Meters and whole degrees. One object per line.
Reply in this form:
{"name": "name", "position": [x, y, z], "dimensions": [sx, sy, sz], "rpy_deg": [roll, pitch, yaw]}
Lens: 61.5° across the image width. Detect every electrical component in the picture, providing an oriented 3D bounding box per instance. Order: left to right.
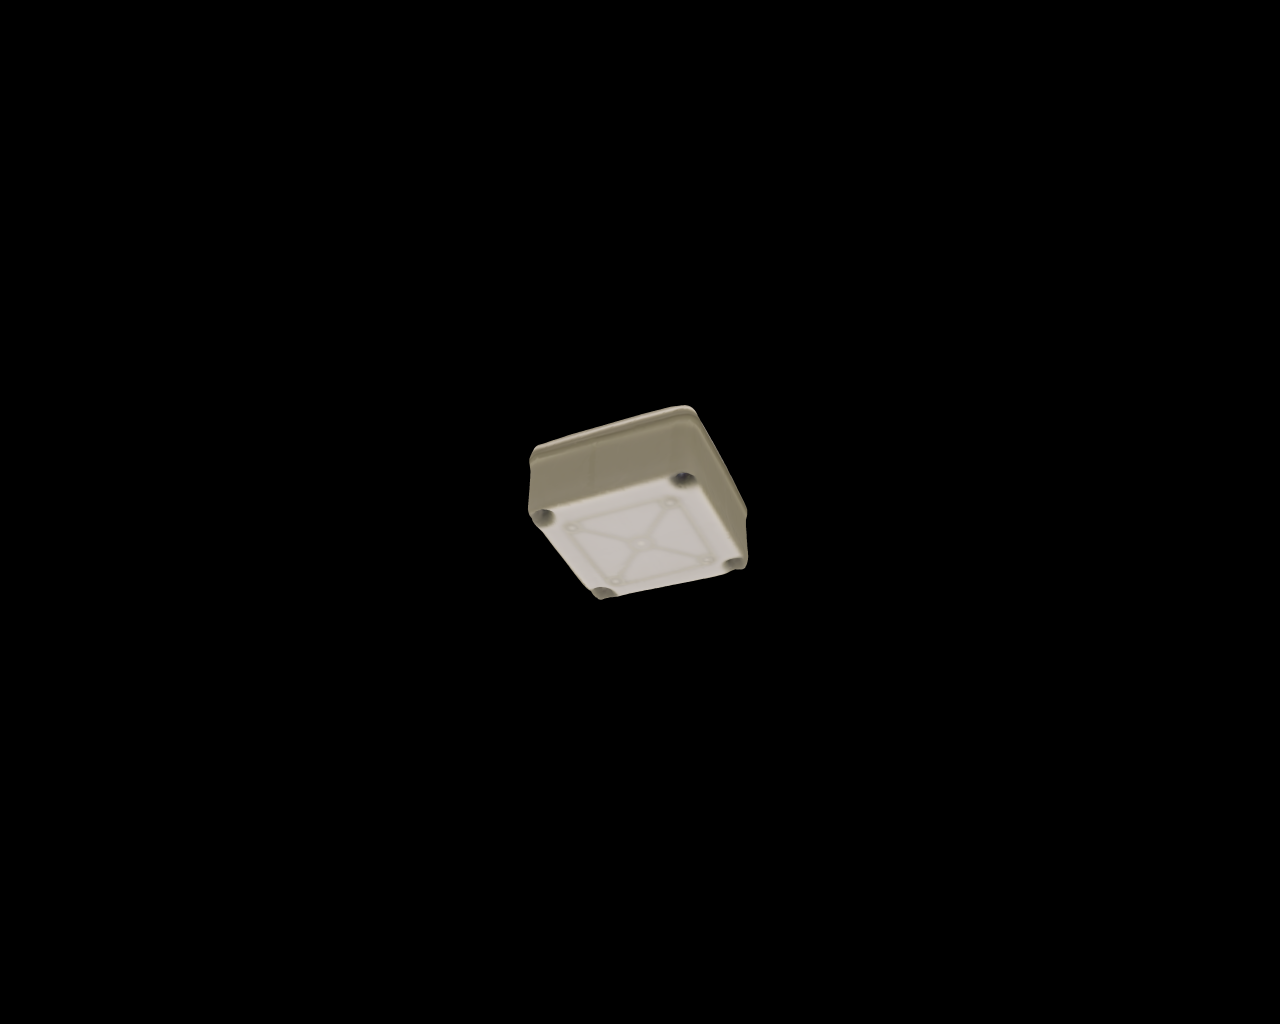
{"name": "electrical component", "position": [0.001, -0.003, 0.650], "dimensions": [0.109, 0.056, 0.108], "rpy_deg": [-14, -40, 17]}
